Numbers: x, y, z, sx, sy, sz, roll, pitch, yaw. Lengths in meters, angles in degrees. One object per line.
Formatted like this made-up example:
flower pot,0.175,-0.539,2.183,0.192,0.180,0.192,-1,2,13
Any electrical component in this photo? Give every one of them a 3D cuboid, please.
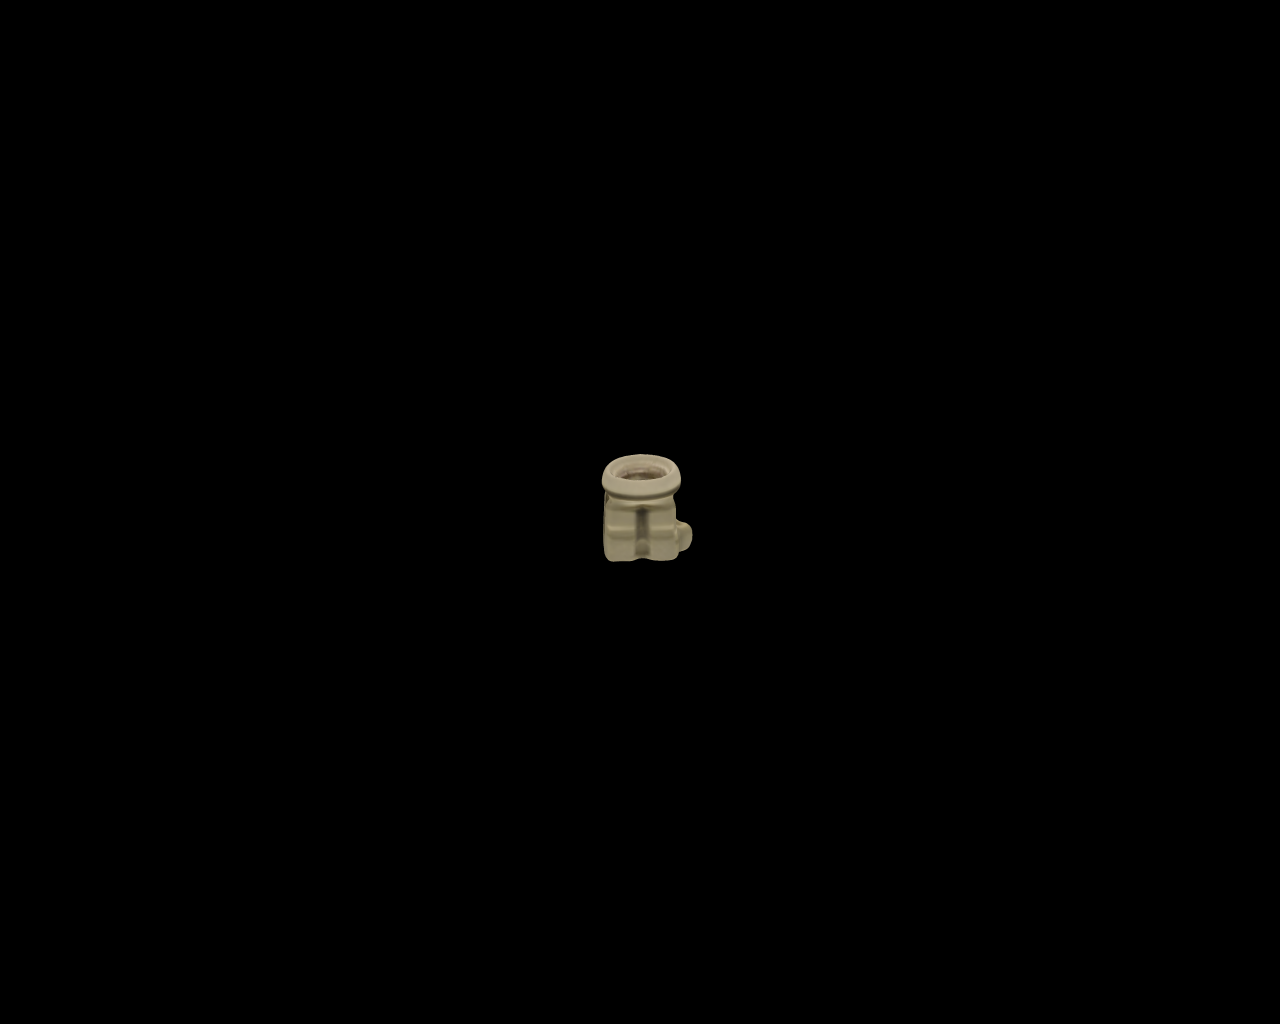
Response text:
electrical component,0.001,-0.003,0.650,0.066,0.055,0.048,-2,24,-5
